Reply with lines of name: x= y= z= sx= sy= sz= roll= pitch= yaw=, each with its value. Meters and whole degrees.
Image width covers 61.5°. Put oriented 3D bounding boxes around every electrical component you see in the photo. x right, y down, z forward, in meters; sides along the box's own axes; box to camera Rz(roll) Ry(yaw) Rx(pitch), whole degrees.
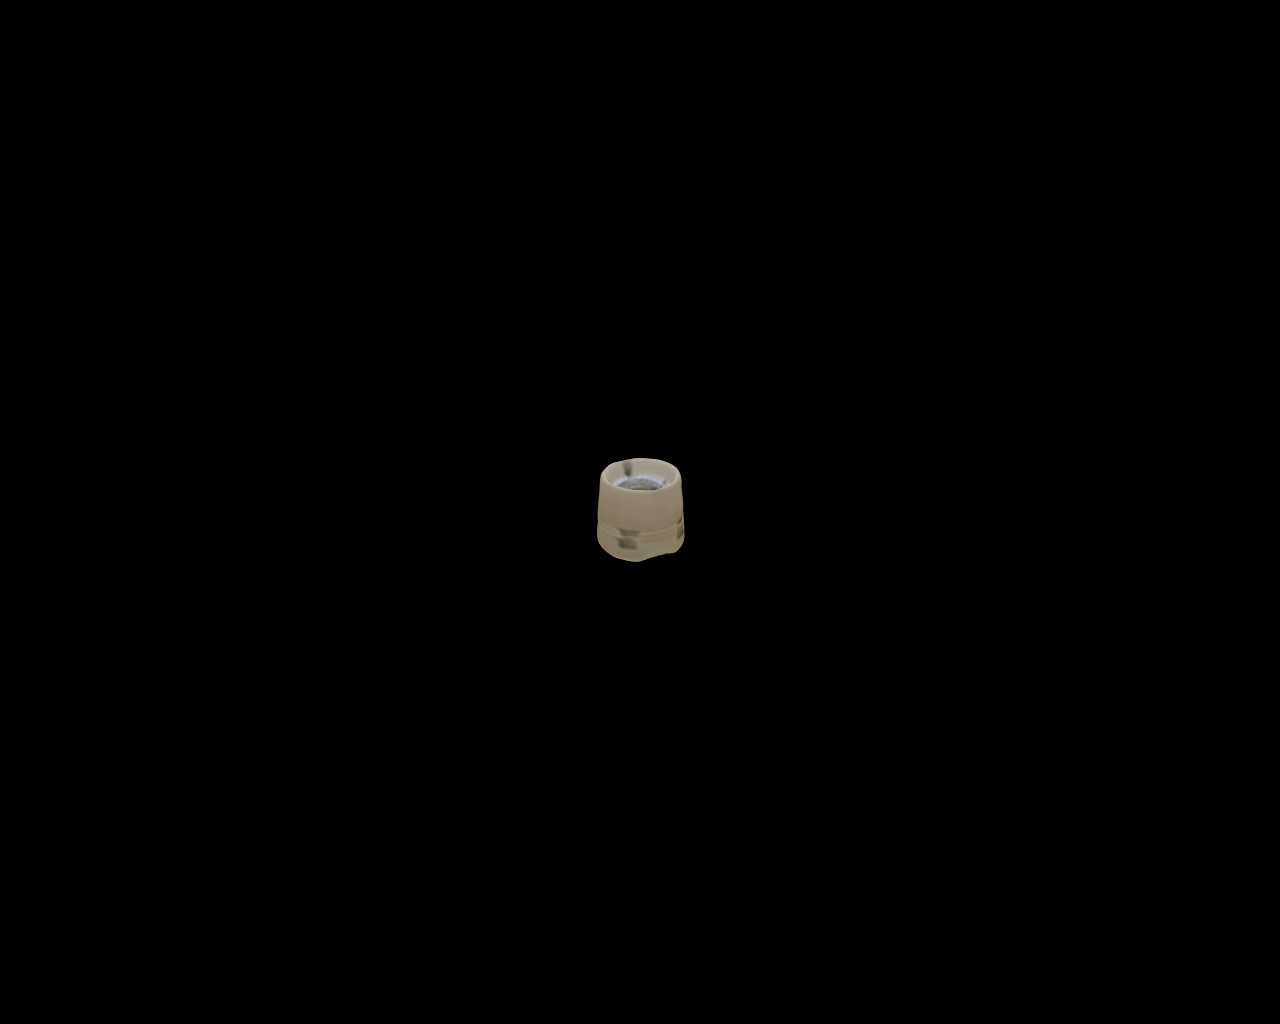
electrical component: x=0.001 y=-0.003 z=0.650 sx=0.055 sy=0.047 sz=0.055 roll=0 pitch=28 yaw=0
